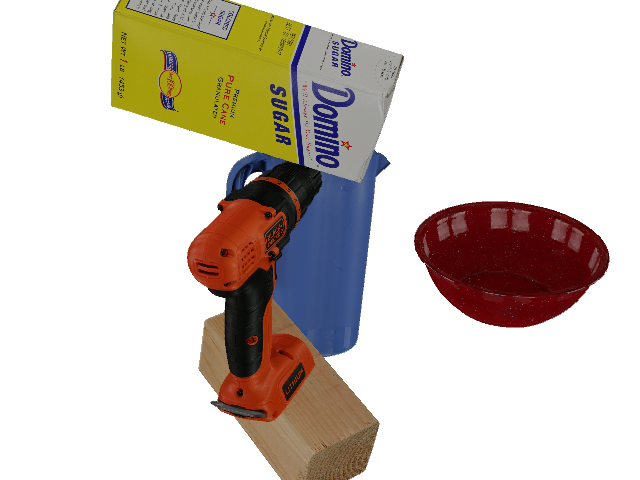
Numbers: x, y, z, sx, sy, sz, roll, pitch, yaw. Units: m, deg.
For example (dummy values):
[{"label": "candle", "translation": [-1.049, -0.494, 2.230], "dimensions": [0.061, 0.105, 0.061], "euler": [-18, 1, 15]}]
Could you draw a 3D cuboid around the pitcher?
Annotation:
[{"label": "pitcher", "translation": [-0.015, 0.006, 1.221], "dimensions": [0.149, 0.243, 0.144], "euler": [10, 19, 23]}]

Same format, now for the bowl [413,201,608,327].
[{"label": "bowl", "translation": [0.157, 0.026, 0.901], "dimensions": [0.162, 0.055, 0.162], "euler": [1, 29, -1]}]

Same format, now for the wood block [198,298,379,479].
[{"label": "wood block", "translation": [-0.038, 0.168, 1.158], "dimensions": [0.090, 0.090, 0.206], "euler": [-20, 50, -30]}]

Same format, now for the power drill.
[{"label": "power drill", "translation": [-0.044, 0.039, 0.884], "dimensions": [0.057, 0.188, 0.184], "euler": [9, 30, 24]}]

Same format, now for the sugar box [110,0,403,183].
[{"label": "sugar box", "translation": [-0.044, -0.101, 0.682], "dimensions": [0.176, 0.048, 0.093], "euler": [19, -34, 1]}]
